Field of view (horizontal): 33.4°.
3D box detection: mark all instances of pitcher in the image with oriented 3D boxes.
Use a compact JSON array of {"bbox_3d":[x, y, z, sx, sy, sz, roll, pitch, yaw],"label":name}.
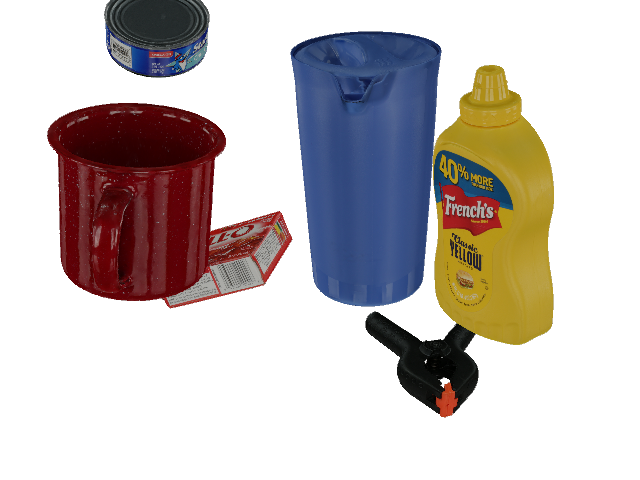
[{"bbox_3d":[0.046,-0.071,1.002,0.149,0.243,0.145,-19,31,-31],"label":"pitcher"}]

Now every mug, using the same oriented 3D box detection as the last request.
[{"bbox_3d":[-0.100,-0.015,0.568,0.093,0.081,0.117,6,27,-1],"label":"mug"}]

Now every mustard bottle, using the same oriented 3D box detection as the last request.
[{"bbox_3d":[0.119,-0.028,0.742,0.058,0.192,0.096,-20,31,-27],"label":"mustard bottle"}]

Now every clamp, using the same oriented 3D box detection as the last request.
[{"bbox_3d":[0.122,0.115,1.070,0.120,0.039,0.171,-10,30,-9],"label":"clamp"}]

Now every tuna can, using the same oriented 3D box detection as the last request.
[{"bbox_3d":[-0.136,-0.174,0.887,0.086,0.086,0.034,0,-42,-9],"label":"tuna can"}]

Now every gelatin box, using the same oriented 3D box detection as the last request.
[{"bbox_3d":[-0.074,0.014,0.820,0.089,0.030,0.073,-15,22,24],"label":"gelatin box"}]
